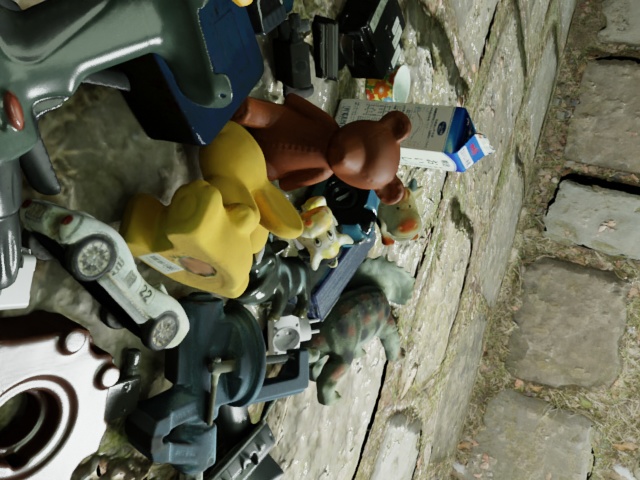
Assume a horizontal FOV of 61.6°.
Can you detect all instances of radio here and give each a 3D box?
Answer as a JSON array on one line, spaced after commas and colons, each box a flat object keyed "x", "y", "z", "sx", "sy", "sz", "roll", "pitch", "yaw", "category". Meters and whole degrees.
[{"x": -0.136, "y": -0.208, "z": 0.467, "sx": 0.131, "sy": 0.073, "sz": 0.229, "roll": -59, "pitch": 148, "yaw": -31, "category": "radio"}]

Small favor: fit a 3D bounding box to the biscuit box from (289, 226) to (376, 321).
[{"x": 0.023, "y": 0.035, "z": 0.869, "sx": 0.203, "sy": 0.059, "sz": 0.062, "roll": -51, "pitch": 141, "yaw": -38, "category": "biscuit box"}]

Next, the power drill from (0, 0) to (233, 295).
[{"x": -0.167, "y": -0.098, "z": 0.355, "sx": 0.207, "sy": 0.086, "sz": 0.231, "roll": -23, "pitch": 118, "yaw": -25, "category": "power drill"}]

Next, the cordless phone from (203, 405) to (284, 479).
[{"x": -0.129, "y": 0.261, "z": 0.697, "sx": 0.146, "sy": 0.089, "sz": 0.184, "roll": -36, "pitch": 121, "yaw": -49, "category": "cordless phone"}]

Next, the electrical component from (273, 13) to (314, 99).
[{"x": -0.029, "y": -0.224, "z": 0.660, "sx": 0.045, "sy": 0.078, "sz": 0.102, "roll": -15, "pitch": 115, "yaw": -21, "category": "electrical component"}]

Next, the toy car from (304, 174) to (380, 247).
[{"x": 0.035, "y": -0.052, "z": 0.828, "sx": 0.102, "sy": 0.109, "sz": 0.161, "roll": 98, "pitch": 6, "yaw": -62, "category": "toy car"}]

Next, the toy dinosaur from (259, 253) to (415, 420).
[{"x": 0.042, "y": 0.141, "z": 0.901, "sx": 0.405, "sy": 0.131, "sz": 0.192, "roll": -21, "pitch": 108, "yaw": -52, "category": "toy dinosaur"}]

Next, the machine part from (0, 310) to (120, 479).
[{"x": -0.249, "y": 0.144, "z": 0.432, "sx": 0.179, "sy": 0.056, "sz": 0.179, "roll": -33, "pitch": 130, "yaw": -50, "category": "machine part"}]

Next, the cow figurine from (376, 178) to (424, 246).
[{"x": 0.126, "y": -0.059, "z": 0.915, "sx": 0.195, "sy": 0.085, "sz": 0.127, "roll": -107, "pitch": -177, "yaw": -63, "category": "cow figurine"}]

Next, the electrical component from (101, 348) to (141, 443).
[{"x": -0.209, "y": 0.158, "z": 0.543, "sx": 0.063, "sy": 0.021, "sz": 0.094, "roll": 1, "pitch": 101, "yaw": -62, "category": "electrical component"}]

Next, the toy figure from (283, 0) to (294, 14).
[{"x": -0.057, "y": -0.323, "z": 0.573, "sx": 0.058, "sy": 0.064, "sz": 0.154, "roll": -11, "pitch": 111, "yaw": -18, "category": "toy figure"}]

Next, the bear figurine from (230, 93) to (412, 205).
[{"x": -0.003, "y": -0.101, "z": 0.621, "sx": 0.132, "sy": 0.196, "sz": 0.120, "roll": -21, "pitch": 123, "yaw": -56, "category": "bear figurine"}]

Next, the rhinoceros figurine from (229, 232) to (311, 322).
[{"x": -0.068, "y": 0.045, "z": 0.697, "sx": 0.190, "sy": 0.073, "sz": 0.112, "roll": 26, "pitch": 80, "yaw": -61, "category": "rhinoceros figurine"}]

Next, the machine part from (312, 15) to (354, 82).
[{"x": 0.016, "y": -0.254, "z": 0.717, "sx": 0.139, "sy": 0.039, "sz": 0.084, "roll": -52, "pitch": 136, "yaw": -67, "category": "machine part"}]

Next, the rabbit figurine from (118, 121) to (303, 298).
[{"x": -0.092, "y": -0.040, "z": 0.543, "sx": 0.162, "sy": 0.122, "sz": 0.173, "roll": 32, "pitch": 53, "yaw": -35, "category": "rabbit figurine"}]

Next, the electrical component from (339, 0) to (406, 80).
[{"x": 0.081, "y": -0.316, "z": 0.826, "sx": 0.115, "sy": 0.058, "sz": 0.134, "roll": -65, "pitch": 150, "yaw": -17, "category": "electrical component"}]

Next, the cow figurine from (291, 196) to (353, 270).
[{"x": -0.003, "y": -0.001, "z": 0.678, "sx": 0.098, "sy": 0.068, "sz": 0.167, "roll": 59, "pitch": -2, "yaw": -8, "category": "cow figurine"}]

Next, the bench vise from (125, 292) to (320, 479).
[{"x": -0.095, "y": 0.171, "z": 0.631, "sx": 0.240, "sy": 0.129, "sz": 0.223, "roll": 2, "pitch": 81, "yaw": -42, "category": "bench vise"}]

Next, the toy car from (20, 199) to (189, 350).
[{"x": -0.185, "y": 0.035, "z": 0.479, "sx": 0.056, "sy": 0.074, "sz": 0.201, "roll": -56, "pitch": 146, "yaw": -27, "category": "toy car"}]

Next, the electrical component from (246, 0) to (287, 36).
[{"x": -0.076, "y": -0.236, "z": 0.558, "sx": 0.048, "sy": 0.075, "sz": 0.119, "roll": -53, "pitch": 140, "yaw": -35, "category": "electrical component"}]
